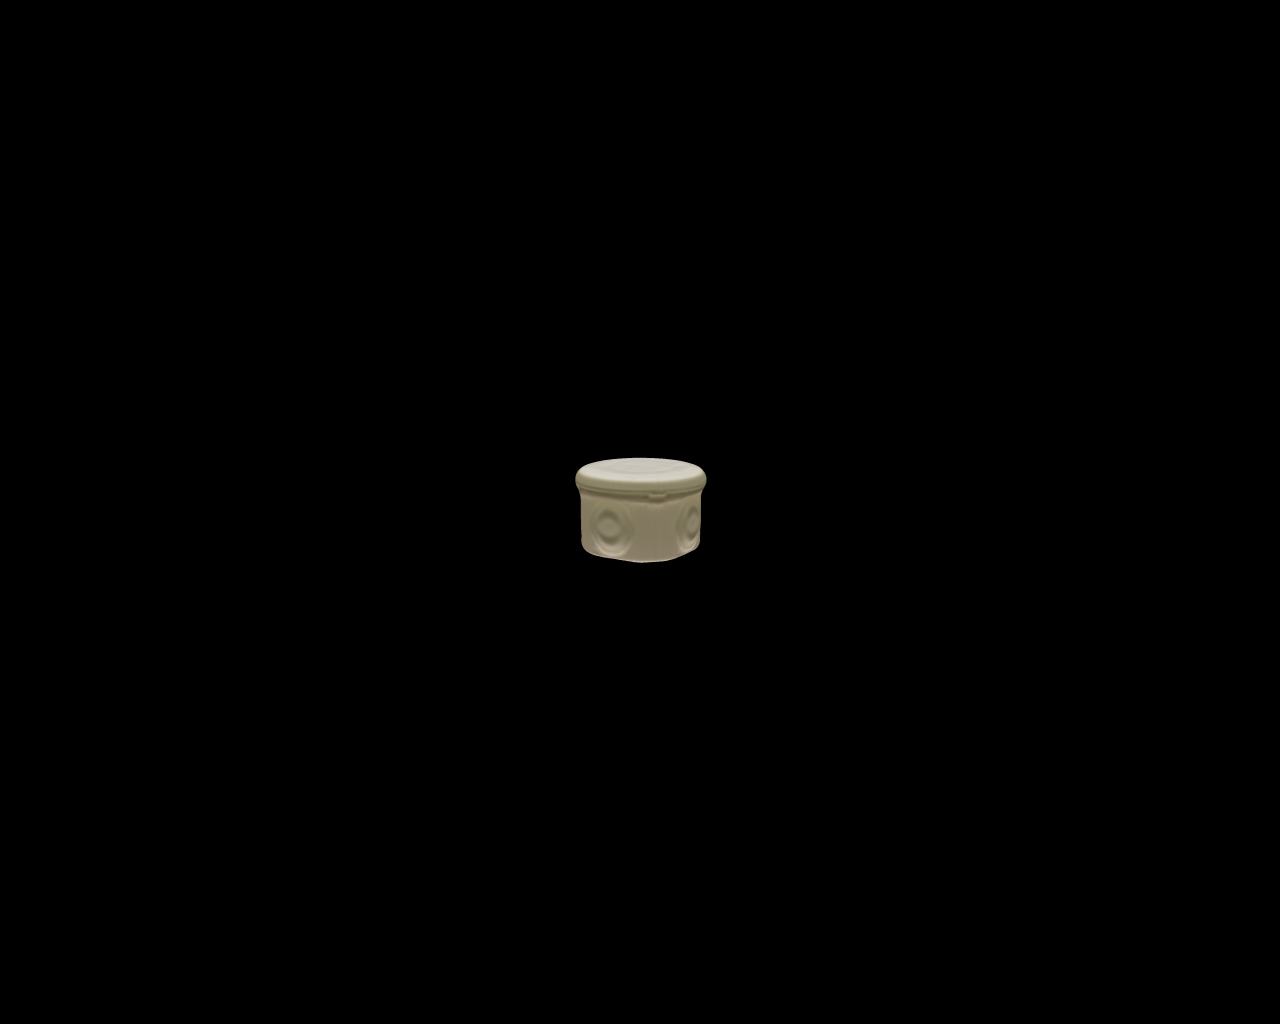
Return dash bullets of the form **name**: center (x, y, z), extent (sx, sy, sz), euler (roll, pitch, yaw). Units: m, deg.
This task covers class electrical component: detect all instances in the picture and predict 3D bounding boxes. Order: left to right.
- **electrical component**: center (0.001, -0.003, 0.650), extent (0.080, 0.051, 0.080), euler (0, 13, 0)
